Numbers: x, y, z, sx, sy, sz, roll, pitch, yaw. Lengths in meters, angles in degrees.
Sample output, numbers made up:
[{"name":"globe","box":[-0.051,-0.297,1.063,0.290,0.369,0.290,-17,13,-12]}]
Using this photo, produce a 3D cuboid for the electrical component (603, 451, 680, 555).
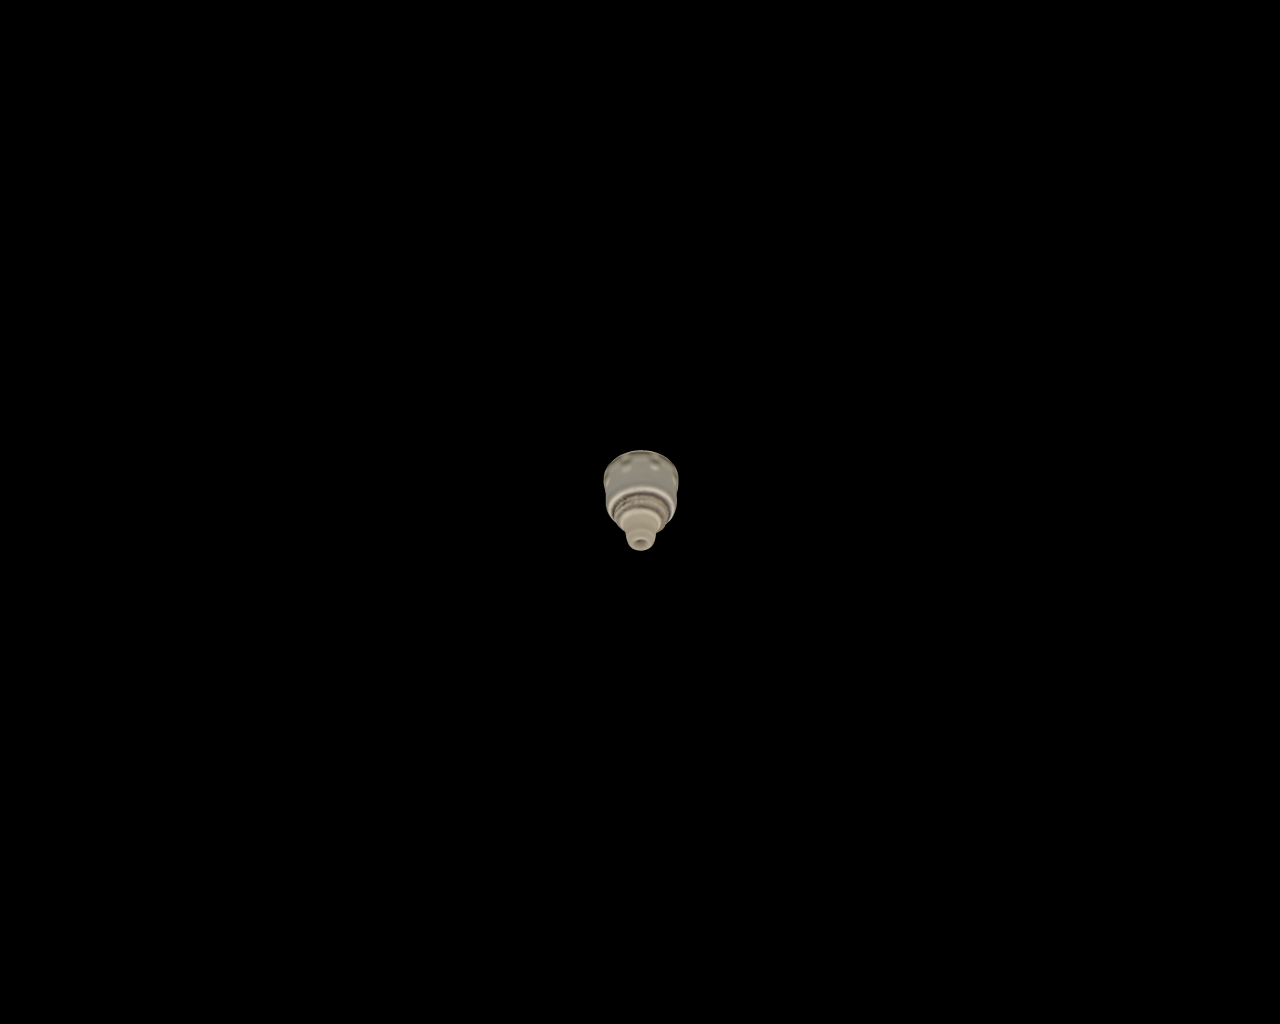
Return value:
[{"name":"electrical component","box":[0.001,-0.003,0.650,0.048,0.062,0.048,0,-43,0]}]
